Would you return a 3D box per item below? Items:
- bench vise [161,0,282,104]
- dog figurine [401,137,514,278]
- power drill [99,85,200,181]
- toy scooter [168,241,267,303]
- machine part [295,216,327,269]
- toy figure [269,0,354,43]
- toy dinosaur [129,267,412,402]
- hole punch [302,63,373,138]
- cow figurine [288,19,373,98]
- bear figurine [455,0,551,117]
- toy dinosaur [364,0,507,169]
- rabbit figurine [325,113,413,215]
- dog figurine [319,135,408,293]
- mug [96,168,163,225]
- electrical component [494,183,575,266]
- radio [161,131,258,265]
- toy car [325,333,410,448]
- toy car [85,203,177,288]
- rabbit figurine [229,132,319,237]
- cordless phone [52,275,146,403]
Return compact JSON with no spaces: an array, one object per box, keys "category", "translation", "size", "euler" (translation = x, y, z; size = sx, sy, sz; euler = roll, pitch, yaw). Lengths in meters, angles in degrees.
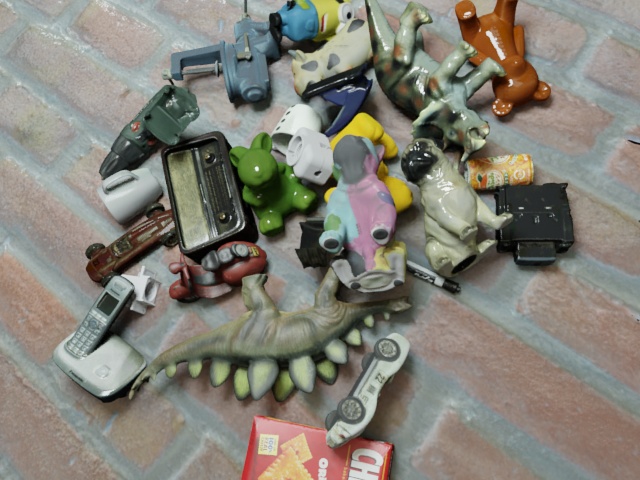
[{"category":"bench vise","translation":[-0.195,-0.363,1.070],"size":[0.241,0.128,0.223],"euler":[-9,75,-2]},{"category":"dog figurine","translation":[0.188,-0.050,0.863],"size":[0.121,0.172,0.191],"euler":[-11,53,-36]},{"category":"power drill","translation":[-0.320,-0.207,1.023],"size":[0.086,0.207,0.232],"euler":[41,69,-21]},{"category":"toy scooter","translation":[-0.184,0.049,0.912],"size":[0.184,0.135,0.075],"euler":[-24,66,1]},{"category":"machine part","translation":[-0.002,-0.003,0.913],"size":[0.084,0.039,0.139],"euler":[9,33,9]},{"category":"toy figure","translation":[-0.015,-0.438,1.056],"size":[0.180,0.082,0.089],"euler":[-17,74,-20]},{"category":"toy dinosaur","translation":[-0.084,0.157,0.867],"size":[0.472,0.105,0.198],"euler":[-10,69,7]},{"category":"hole punch","translation":[0.042,-0.248,0.948],"size":[0.116,0.142,0.092],"euler":[-20,107,19]},{"category":"cow figurine","translation":[0.026,-0.350,1.041],"size":[0.195,0.085,0.127],"euler":[-44,74,-3]},{"category":"bear figurine","translation":[0.324,-0.328,0.949],"size":[0.120,0.131,0.196],"euler":[-18,62,8]},{"category":"toy dinosaur","translation":[0.170,-0.288,0.944],"size":[0.405,0.131,0.192],"euler":[49,118,26]},{"category":"rabbit figurine","translation":[0.081,-0.106,0.921],"size":[0.162,0.121,0.173],"euler":[-37,68,2]},{"category":"dog figurine","translation":[0.068,-0.052,0.824],"size":[0.109,0.191,0.219],"euler":[-12,46,17]},{"category":"mug","translation":[-0.363,-0.097,1.023],"size":[0.107,0.109,0.081],"euler":[-34,61,-16]},{"category":"electrical component","translation":[0.345,-0.024,0.870],"size":[0.115,0.058,0.134],"euler":[-3,69,13]},{"category":"radio","translation":[-0.205,-0.082,0.996],"size":[0.131,0.073,0.229],"euler":[-20,68,5]},{"category":"toy car","translation":[0.070,0.220,0.793],"size":[0.056,0.073,0.202],"euler":[34,52,7]},{"category":"toy car","translation":[-0.351,0.007,1.008],"size":[0.202,0.053,0.089],"euler":[-35,64,-1]},{"category":"rabbit figurine","translation":[-0.088,-0.112,0.930],"size":[0.121,0.170,0.159],"euler":[-26,68,2]},{"category":"cordless phone","translation":[-0.348,0.165,0.917],"size":[0.147,0.088,0.184],"euler":[29,86,20]}]
